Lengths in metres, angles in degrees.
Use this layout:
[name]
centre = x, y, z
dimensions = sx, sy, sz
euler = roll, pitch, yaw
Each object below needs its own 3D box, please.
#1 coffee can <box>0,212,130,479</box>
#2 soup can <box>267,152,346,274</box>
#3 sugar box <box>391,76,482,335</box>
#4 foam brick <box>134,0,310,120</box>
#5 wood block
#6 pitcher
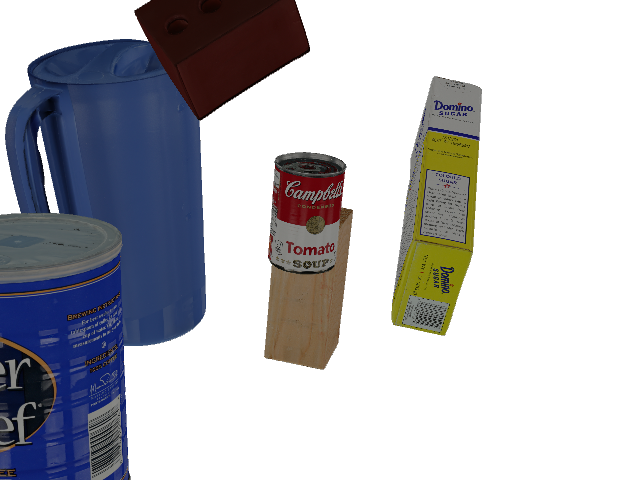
[coffee can]
centre = -0.152, 0.066, 0.553
dimensions = 0.103, 0.140, 0.103
euler = 1, 16, 0
[soup can]
centre = -0.014, -0.026, 1.023
dimensions = 0.068, 0.102, 0.068
euler = 5, 21, -2
[sugar box]
centre = 0.087, -0.028, 0.776
dimensions = 0.048, 0.176, 0.093
euler = 13, -42, 2
[foam brick]
centre = -0.055, -0.117, 0.599
dimensions = 0.078, 0.053, 0.051
euler = -34, -30, -6
[wood block]
centre = -0.017, 0.059, 1.468
dimensions = 0.090, 0.206, 0.090
euler = 10, 22, 10
[pitcher]
centre = -0.165, -0.035, 0.879
dimensions = 0.149, 0.243, 0.145
euler = -6, 25, -7
